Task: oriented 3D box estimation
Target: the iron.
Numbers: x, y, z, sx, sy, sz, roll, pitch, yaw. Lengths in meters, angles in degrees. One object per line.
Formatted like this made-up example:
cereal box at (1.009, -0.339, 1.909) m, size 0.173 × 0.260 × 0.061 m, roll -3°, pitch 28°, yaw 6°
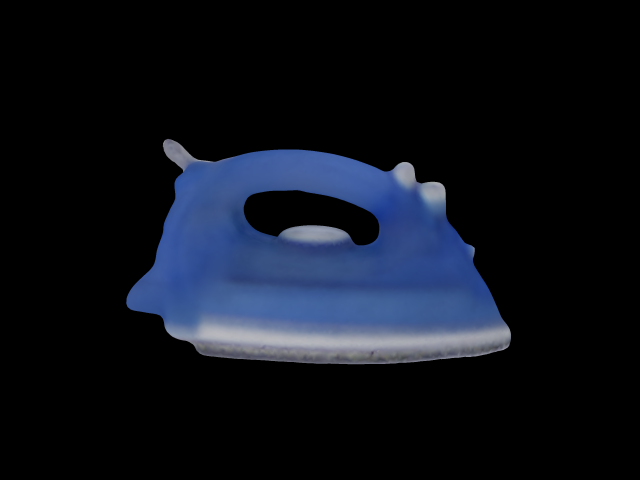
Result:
iron at (0.004, 0.001, 0.400) m, size 0.258 × 0.141 × 0.119 m, roll 1°, pitch 11°, yaw 7°
